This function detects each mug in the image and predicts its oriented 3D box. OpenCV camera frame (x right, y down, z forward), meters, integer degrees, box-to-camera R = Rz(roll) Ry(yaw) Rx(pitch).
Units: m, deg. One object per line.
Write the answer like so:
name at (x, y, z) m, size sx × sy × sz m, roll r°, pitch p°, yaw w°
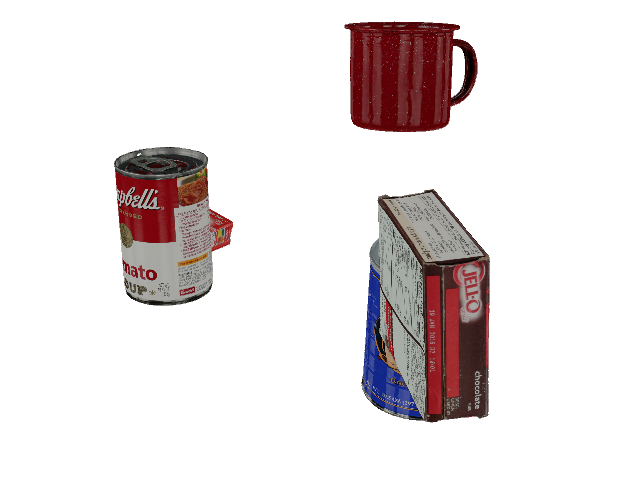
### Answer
mug at (0.076, -0.135, 0.871) m, size 0.117 × 0.081 × 0.093 m, roll -7°, pitch 17°, yaw -26°

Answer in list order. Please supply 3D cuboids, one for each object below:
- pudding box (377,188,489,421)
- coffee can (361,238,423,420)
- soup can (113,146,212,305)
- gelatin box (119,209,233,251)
pudding box at (0.059, 0.032, 0.577) m, size 0.039 × 0.090 × 0.113 m, roll -5°, pitch 21°, yaw -9°
coffee can at (0.091, 0.074, 0.952) m, size 0.103 × 0.140 × 0.103 m, roll 2°, pitch 28°, yaw -1°
soup can at (-0.115, -0.011, 0.791) m, size 0.068 × 0.102 × 0.068 m, roll 0°, pitch 22°, yaw 0°
gelatin box at (-0.144, -0.016, 1.058) m, size 0.089 × 0.030 × 0.073 m, roll 30°, pitch 34°, yaw 31°
